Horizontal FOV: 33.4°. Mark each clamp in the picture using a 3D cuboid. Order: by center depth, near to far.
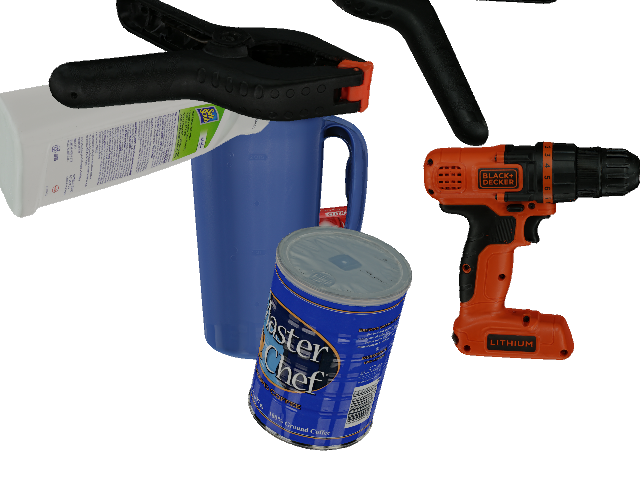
[{"bbox_3d":[-0.060,-0.094,0.591,0.171,0.039,0.120,13,42,15],"label":"clamp"},{"bbox_3d":[0.065,-0.171,0.759,0.210,0.164,0.036,27,-27,-9],"label":"clamp"}]

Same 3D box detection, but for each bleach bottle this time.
[{"bbox_3d":[-0.135,-0.094,0.871,0.250,0.068,0.103,-16,-31,-27],"label":"bleach bottle"}]

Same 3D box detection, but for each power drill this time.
[{"bbox_3d":[0.183,0.007,0.928,0.184,0.188,0.057,1,13,15],"label":"power drill"}]

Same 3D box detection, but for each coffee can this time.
[{"bbox_3d":[0.005,0.074,0.822,0.102,0.140,0.103,9,29,-5],"label":"coffee can"}]

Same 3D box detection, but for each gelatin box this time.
[{"bbox_3d":[0.005,0.006,1.230,0.073,0.089,0.030,-4,29,7],"label":"gelatin box"}]

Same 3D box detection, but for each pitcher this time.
[{"bbox_3d":[-0.050,-0.014,1.031,0.144,0.243,0.149,-12,20,-36],"label":"pitcher"}]
